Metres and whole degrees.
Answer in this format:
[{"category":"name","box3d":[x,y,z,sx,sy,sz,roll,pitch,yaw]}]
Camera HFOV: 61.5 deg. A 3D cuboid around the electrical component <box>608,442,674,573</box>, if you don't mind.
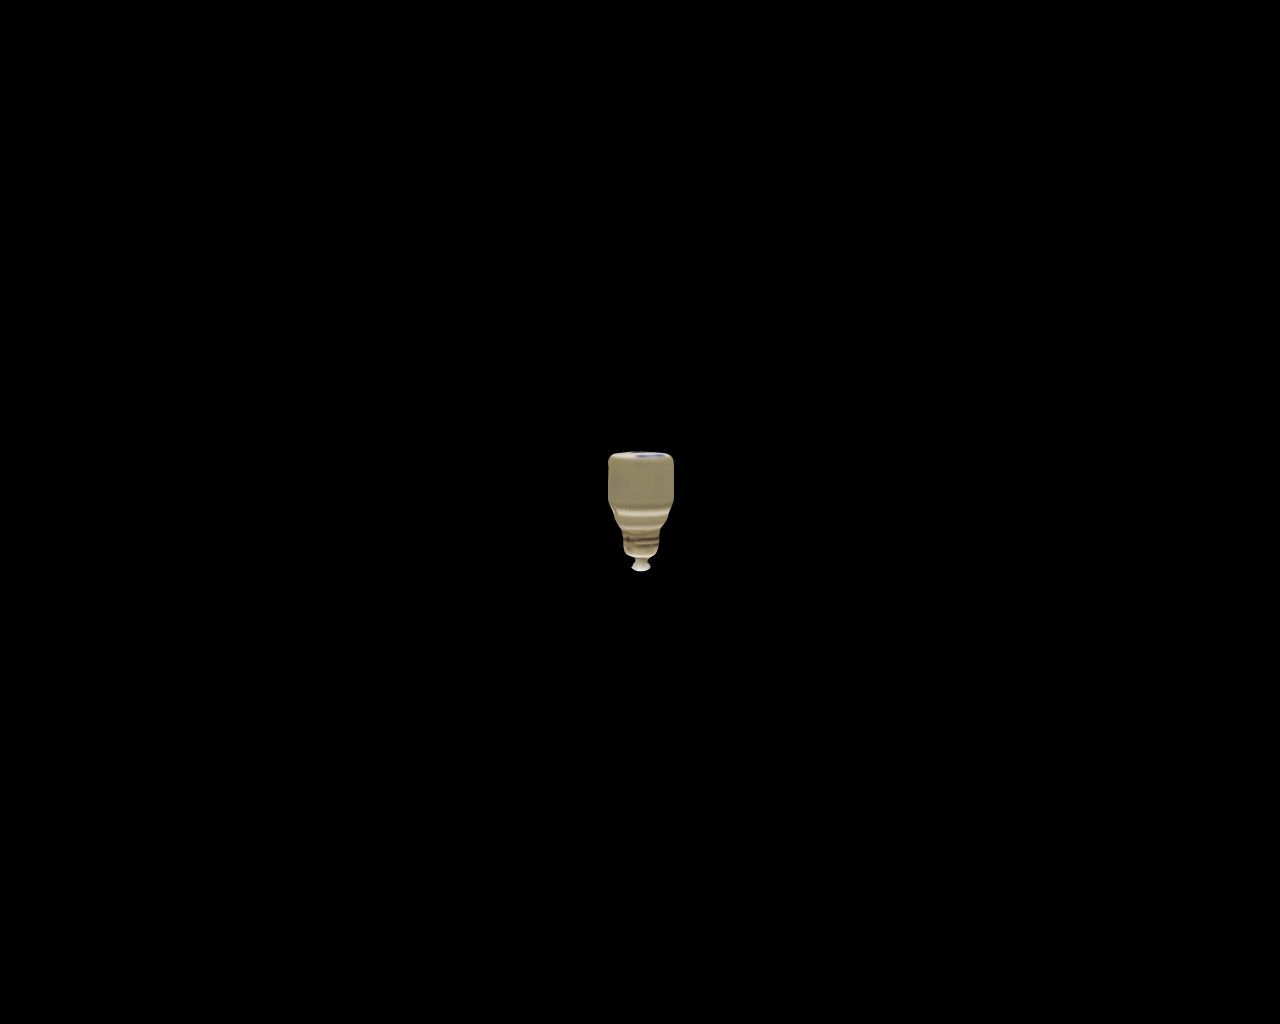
[{"category":"electrical component","box3d":[0.001,-0.003,0.650,0.040,0.078,0.040,0,7,0]}]
